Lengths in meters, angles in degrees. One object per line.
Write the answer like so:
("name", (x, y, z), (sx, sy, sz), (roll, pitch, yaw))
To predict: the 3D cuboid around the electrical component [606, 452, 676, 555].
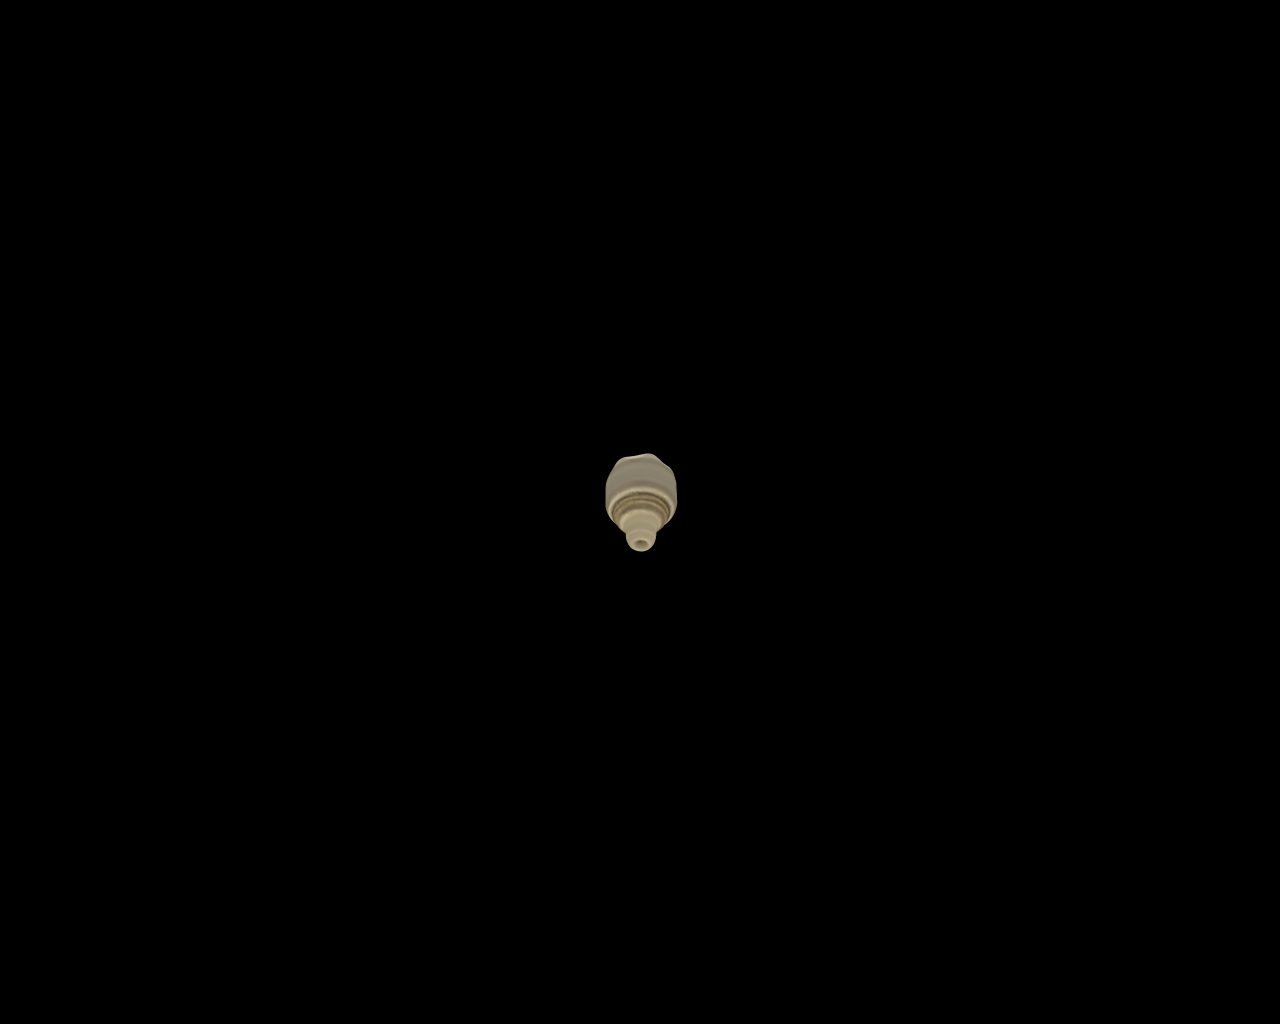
("electrical component", (0.001, -0.003, 0.650), (0.043, 0.062, 0.043), (0, -43, 0))
